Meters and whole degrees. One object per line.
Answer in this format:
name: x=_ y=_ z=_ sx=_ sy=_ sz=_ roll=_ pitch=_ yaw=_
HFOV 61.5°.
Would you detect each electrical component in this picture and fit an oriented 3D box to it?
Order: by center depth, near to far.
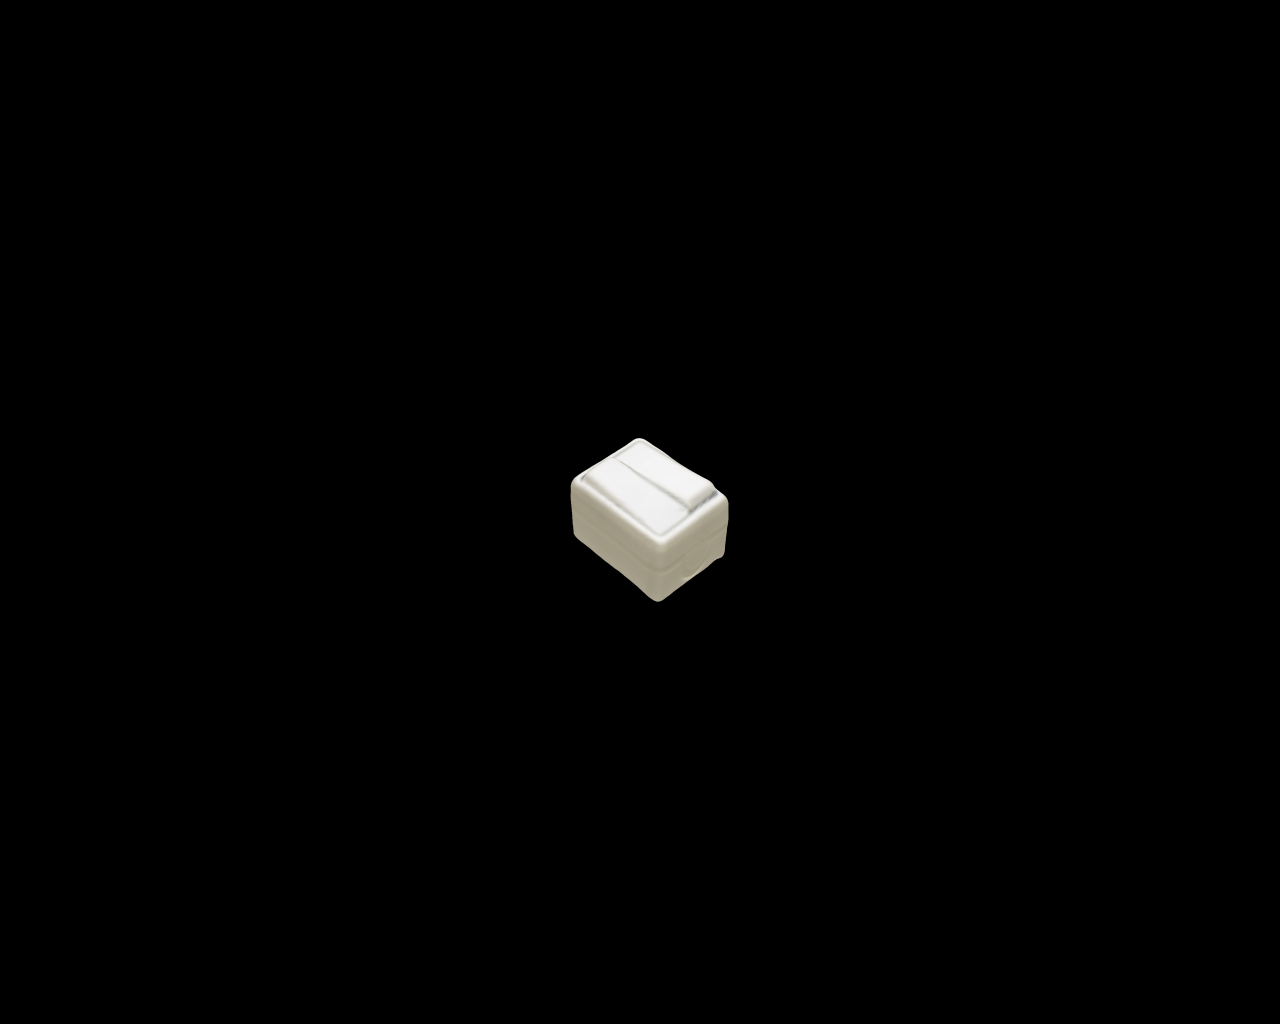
electrical component: x=0.001 y=-0.003 z=0.650 sx=0.062 sy=0.061 sz=0.096 roll=-33 pitch=54 yaw=-29
